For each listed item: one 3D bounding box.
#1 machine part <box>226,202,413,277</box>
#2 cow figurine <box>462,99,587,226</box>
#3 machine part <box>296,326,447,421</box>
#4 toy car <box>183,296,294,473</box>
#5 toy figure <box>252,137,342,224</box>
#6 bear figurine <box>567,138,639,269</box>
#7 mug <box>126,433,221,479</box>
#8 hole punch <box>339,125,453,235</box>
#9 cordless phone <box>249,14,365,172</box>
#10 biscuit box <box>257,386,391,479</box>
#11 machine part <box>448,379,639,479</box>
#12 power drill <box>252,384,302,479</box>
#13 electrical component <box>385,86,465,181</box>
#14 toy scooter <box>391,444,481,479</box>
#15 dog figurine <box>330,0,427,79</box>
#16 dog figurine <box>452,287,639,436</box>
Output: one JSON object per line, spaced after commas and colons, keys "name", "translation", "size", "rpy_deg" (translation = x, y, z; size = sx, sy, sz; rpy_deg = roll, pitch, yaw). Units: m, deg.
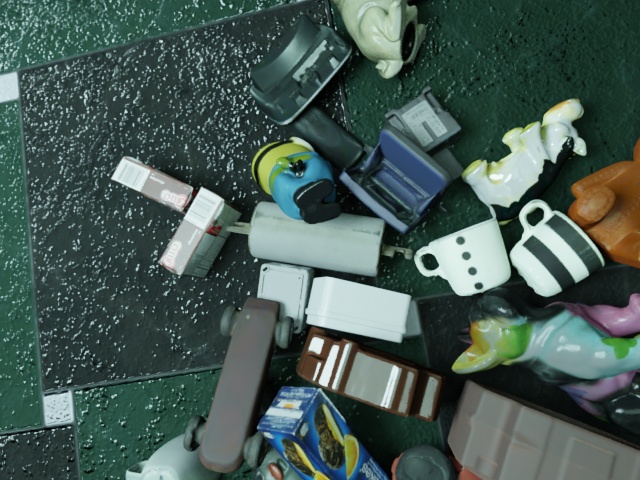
{"name": "machine part", "translation": [-0.001, -0.002, 0.696], "size": [0.243, 0.079, 0.079], "rpy_deg": [8, 84, 10]}
{"name": "cow figurine", "translation": [0.268, -0.096, 0.667], "size": [0.167, 0.068, 0.098], "rpy_deg": [-37, 94, 6]}
{"name": "machine part", "translation": [0.061, 0.152, 0.621], "size": [0.179, 0.179, 0.056], "rpy_deg": [18, 82, 11]}
{"name": "toy car", "translation": [-0.089, 0.164, 0.628], "size": [0.089, 0.053, 0.202], "rpy_deg": [7, 60, 9]}
{"name": "toy figure", "translation": [-0.032, -0.077, 0.667], "size": [0.089, 0.180, 0.082], "rpy_deg": [0, 116, -15]}
{"name": "bear figurine", "translation": [0.386, -0.067, 0.619], "size": [0.120, 0.132, 0.196], "rpy_deg": [44, 97, 8]}
{"name": "mug", "translation": [-0.190, 0.291, 0.672], "size": [0.110, 0.107, 0.080], "rpy_deg": [3, 82, 7]}
{"name": "hole punch", "translation": [0.090, -0.063, 0.668], "size": [0.142, 0.115, 0.092], "rpy_deg": [39, 84, 10]}
{"name": "cordless phone", "translation": [0.008, -0.195, 0.729], "size": [0.184, 0.089, 0.146], "rpy_deg": [42, 91, 1]}
{"name": "biscuit box", "translation": [0.017, 0.252, 0.604], "size": [0.063, 0.059, 0.202], "rpy_deg": [-12, 121, 43]}
{"name": "machine part", "translation": [0.243, 0.225, 0.562], "size": [0.201, 0.201, 0.087], "rpy_deg": [19, 85, 10]}
{"name": "power drill", "translation": [-0.086, 0.301, 0.629], "size": [0.232, 0.207, 0.086], "rpy_deg": [53, 135, 3]}
{"name": "electrical component", "translation": [0.145, -0.130, 0.705], "size": [0.075, 0.047, 0.119], "rpy_deg": [-30, 78, 5]}
{"name": "toy scooter", "translation": [0.174, 0.303, 0.616], "size": [0.184, 0.135, 0.075], "rpy_deg": [13, 59, 27]}
{"name": "dog figurine", "translation": [0.043, -0.316, 0.730], "size": [0.191, 0.121, 0.172], "rpy_deg": [15, 82, 25]}
{"name": "dog figurine", "translation": [0.269, 0.138, 0.619], "size": [0.219, 0.108, 0.191], "rpy_deg": [-9, 112, 24]}
